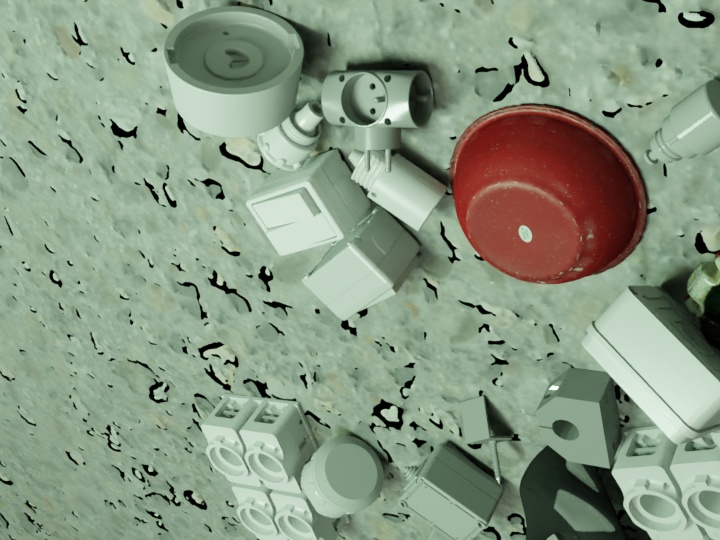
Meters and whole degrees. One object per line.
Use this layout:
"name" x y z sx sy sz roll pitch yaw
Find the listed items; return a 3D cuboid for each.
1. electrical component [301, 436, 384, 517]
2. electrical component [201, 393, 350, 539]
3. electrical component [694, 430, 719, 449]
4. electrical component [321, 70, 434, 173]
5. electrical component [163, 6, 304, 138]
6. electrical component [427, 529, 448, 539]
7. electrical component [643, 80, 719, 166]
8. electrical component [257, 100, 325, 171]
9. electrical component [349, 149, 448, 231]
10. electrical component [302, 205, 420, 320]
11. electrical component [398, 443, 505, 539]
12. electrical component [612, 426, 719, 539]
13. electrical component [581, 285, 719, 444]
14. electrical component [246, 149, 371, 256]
"electrical component" -0.020 0.221 1.142 0.080 0.080 0.051 40 143 -3
"electrical component" -0.096 0.234 1.217 0.105 0.060 0.186 2 127 33
"electrical component" 0.292 0.110 0.853 0.057 0.058 0.078 -12 119 36
"electrical component" 0.013 -0.115 0.838 0.077 0.044 0.079 6 104 29
"electrical component" -0.099 -0.151 0.851 0.108 0.108 0.060 24 142 14
"electrical component" 0.104 0.337 1.183 0.100 0.048 0.099 24 136 14
"electrical component" 0.225 -0.095 0.729 0.040 0.040 0.078 44 138 -7
"electrical component" -0.052 -0.116 0.894 0.048 0.048 0.062 43 131 -7
"electrical component" 0.026 -0.072 0.880 0.081 0.043 0.043 35 138 3
"electrical component" 0.000 0.000 0.947 0.061 0.061 0.096 45 137 -8
"electrical component" 0.088 0.220 1.082 0.096 0.061 0.061 35 138 3
"electrical component" 0.310 0.222 0.937 0.105 0.060 0.186 -15 117 41
"electrical component" 0.232 0.070 0.808 0.113 0.078 0.057 50 116 26
"electrical component" -0.051 -0.054 0.934 0.096 0.061 0.061 -14 117 41
